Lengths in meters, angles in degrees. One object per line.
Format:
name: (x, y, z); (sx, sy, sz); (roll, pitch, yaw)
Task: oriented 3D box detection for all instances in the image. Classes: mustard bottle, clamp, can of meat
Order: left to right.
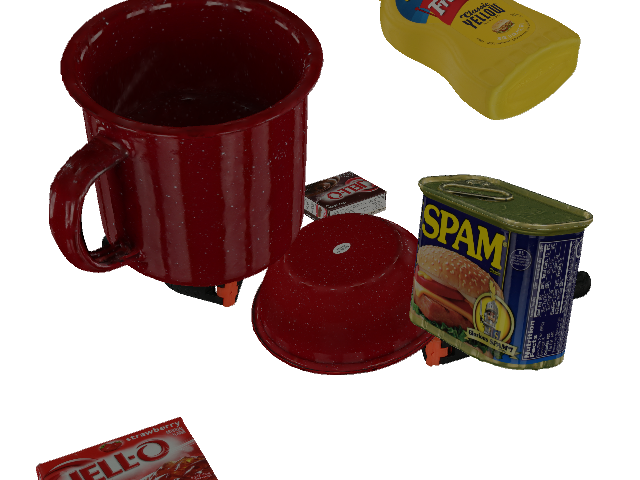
clamp: (-0.120, 0.019, 1.036); (0.120, 0.039, 0.172); (-18, 32, -38)
mustard bottle: (0.104, -0.173, 0.840); (0.096, 0.058, 0.192); (-33, 55, -20)
clamp: (0.143, 0.056, 1.025); (0.165, 0.036, 0.209); (19, 32, 33)
can of meat: (0.095, 0.016, 0.593); (0.057, 0.084, 0.102); (-6, 20, -32)

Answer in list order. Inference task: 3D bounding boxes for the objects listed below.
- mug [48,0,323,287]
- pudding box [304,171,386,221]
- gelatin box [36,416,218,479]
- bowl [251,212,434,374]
mug: (-0.053, -0.030, 0.399); (0.093, 0.081, 0.117); (26, 49, 24)
pudding box: (0.030, -0.062, 1.622); (0.113, 0.039, 0.090); (-22, 34, -30)
gelatin box: (-0.106, 0.140, 0.593); (0.089, 0.030, 0.073); (-15, 28, -20)
bowl: (0.021, 0.027, 0.826); (0.162, 0.055, 0.162); (-7, 38, 6)
